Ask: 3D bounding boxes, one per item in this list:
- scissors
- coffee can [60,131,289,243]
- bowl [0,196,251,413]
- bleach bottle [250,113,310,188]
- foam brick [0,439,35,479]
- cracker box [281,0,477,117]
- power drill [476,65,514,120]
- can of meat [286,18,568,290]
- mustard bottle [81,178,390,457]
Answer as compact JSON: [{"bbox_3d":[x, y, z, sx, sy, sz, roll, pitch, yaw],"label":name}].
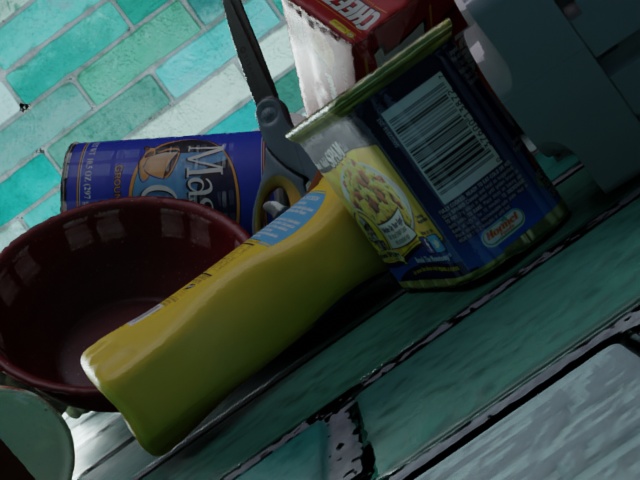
[{"bbox_3d":[-0.010,-0.070,0.633,0.096,0.202,0.016,-8,-7,23],"label":"scissors"},{"bbox_3d":[-0.088,-0.018,0.703,0.140,0.103,0.103,-4,8,2],"label":"coffee can"},{"bbox_3d":[-0.109,0.044,0.602,0.161,0.162,0.055,-40,-37,-36],"label":"bowl"},{"bbox_3d":[-0.109,-0.024,0.883,0.250,0.102,0.068,-22,25,-31],"label":"bleach bottle"},{"bbox_3d":[-0.150,0.127,0.428,0.051,0.053,0.078,-33,6,28],"label":"foam brick"},{"bbox_3d":[0.088,-0.136,0.687,0.213,0.072,0.164,-38,-34,-18],"label":"cracker box"},{"bbox_3d":[0.153,-0.111,0.572,0.184,0.057,0.188,-39,8,-11],"label":"power drill"},{"bbox_3d":[0.040,-0.029,0.418,0.057,0.084,0.102,-37,6,-13],"label":"can of meat"},{"bbox_3d":[-0.018,0.019,0.495,0.191,0.058,0.096,-37,3,-13],"label":"mustard bottle"}]
